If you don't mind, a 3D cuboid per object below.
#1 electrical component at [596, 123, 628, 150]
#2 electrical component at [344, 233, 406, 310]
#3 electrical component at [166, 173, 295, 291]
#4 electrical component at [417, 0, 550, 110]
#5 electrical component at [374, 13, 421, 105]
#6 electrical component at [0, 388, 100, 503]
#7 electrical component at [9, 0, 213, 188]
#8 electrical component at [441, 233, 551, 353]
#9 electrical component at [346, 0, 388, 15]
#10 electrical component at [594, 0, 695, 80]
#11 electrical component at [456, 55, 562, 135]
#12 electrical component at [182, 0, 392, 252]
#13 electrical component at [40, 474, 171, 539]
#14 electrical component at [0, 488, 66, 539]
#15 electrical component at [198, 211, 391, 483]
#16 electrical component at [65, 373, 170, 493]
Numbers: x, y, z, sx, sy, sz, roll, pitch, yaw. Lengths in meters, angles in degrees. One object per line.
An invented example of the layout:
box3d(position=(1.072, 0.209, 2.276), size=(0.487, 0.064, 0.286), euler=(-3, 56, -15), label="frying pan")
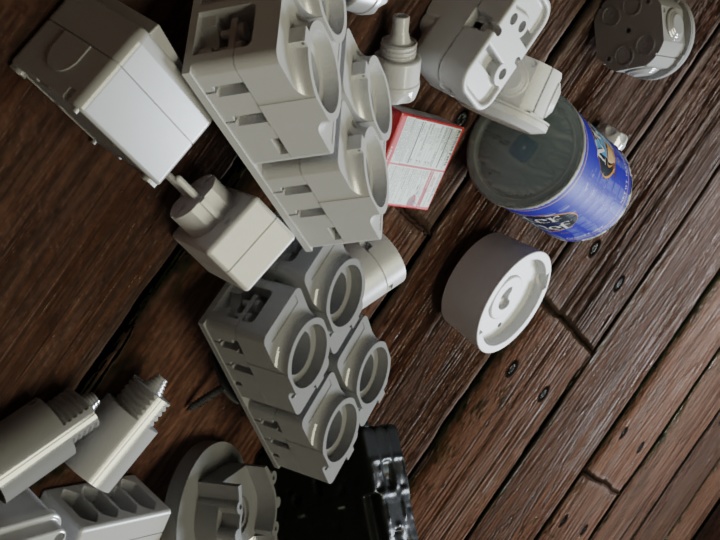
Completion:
box3d(position=(0.239, -0.114, 1.072), size=(0.035, 0.035, 0.061), euler=(5, 117, -55), label="electrical component")
box3d(position=(0.000, 0.000, 0.833), size=(0.047, 0.055, 0.055), euler=(-37, 144, -22), label="electrical component")
box3d(position=(-0.092, -0.033, 0.673), size=(0.047, 0.066, 0.076), euler=(-49, 119, -11), label="electrical component")
box3d(position=(0.085, -0.173, 0.784), size=(0.095, 0.059, 0.054), euler=(-56, 149, -1), label="electrical component")
box3d(position=(0.026, -0.148, 0.751), size=(0.035, 0.035, 0.061), euler=(-27, 136, -38), label="electrical component")
box3d(position=(-0.198, 0.102, 0.667), size=(0.081, 0.043, 0.043), euler=(-36, 143, -29), label="electrical component")
box3d(position=(-0.123, -0.094, 0.571), size=(0.061, 0.062, 0.096), euler=(-52, 149, -7), label="electrical component")
box3d(position=(0.122, 0.016, 1.006), size=(0.108, 0.060, 0.108), euler=(-34, 143, -31), label="electrical component")
box3d(position=(-0.010, -0.180, 0.672), size=(0.061, 0.035, 0.035), euler=(-2, 120, -50), label="electrical component")
box3d(position=(0.252, -0.211, 0.960), size=(0.051, 0.080, 0.080), euler=(-5, 123, -46), label="electrical component")
box3d(position=(0.116, -0.141, 0.839), size=(0.080, 0.080, 0.051), euler=(13, 102, -57), label="electrical component")
box3d(position=(-0.031, -0.104, 0.636), size=(0.186, 0.060, 0.105), euler=(58, 31, -56), label="electrical component")
box3d(position=(-0.189, 0.193, 0.758), size=(0.083, 0.047, 0.075), euler=(2, 117, -54), label="electrical component")
box3d(position=(-0.247, 0.182, 0.660), size=(0.113, 0.057, 0.078), euler=(-5, 123, -52), label="electrical component")
box3d(position=(-0.038, 0.063, 0.791), size=(0.105, 0.060, 0.186), euler=(-59, 149, -31), label="electrical component")
box3d(position=(-0.159, 0.103, 0.721), size=(0.081, 0.043, 0.043), euler=(-51, 148, -8), label="electrical component")
